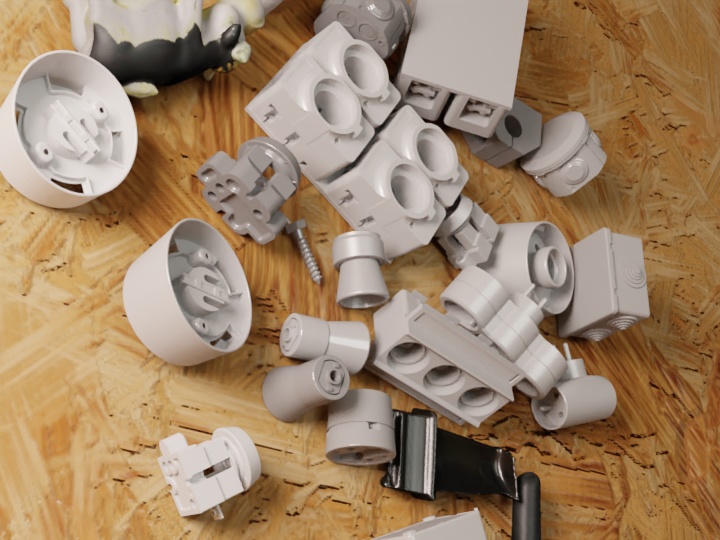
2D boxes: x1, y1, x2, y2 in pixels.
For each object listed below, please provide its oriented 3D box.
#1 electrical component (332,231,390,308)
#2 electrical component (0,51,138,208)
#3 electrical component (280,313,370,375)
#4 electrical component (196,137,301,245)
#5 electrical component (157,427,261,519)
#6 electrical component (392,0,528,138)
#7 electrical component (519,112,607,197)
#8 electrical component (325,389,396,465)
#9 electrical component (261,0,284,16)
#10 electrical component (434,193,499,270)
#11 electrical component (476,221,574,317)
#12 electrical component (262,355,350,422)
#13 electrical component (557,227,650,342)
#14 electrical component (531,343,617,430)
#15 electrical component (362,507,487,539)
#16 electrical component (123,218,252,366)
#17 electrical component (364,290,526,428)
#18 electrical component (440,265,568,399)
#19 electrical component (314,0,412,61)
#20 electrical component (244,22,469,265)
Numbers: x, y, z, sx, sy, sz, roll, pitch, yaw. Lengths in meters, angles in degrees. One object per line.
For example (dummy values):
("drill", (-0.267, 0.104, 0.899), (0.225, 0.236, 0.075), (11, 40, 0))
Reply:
("electrical component", (0.000, 0.000, 0.902), (0.045, 0.045, 0.055), (9, 67, -38))
("electrical component", (-0.205, -0.095, 0.751), (0.099, 0.064, 0.099), (16, 63, -35))
("electrical component", (-0.030, 0.057, 0.856), (0.065, 0.044, 0.044), (15, 64, -30))
("electrical component", (-0.083, -0.068, 0.851), (0.078, 0.058, 0.057), (48, 52, -15))
("electrical component", (-0.104, 0.140, 0.757), (0.055, 0.048, 0.066), (-21, 87, -36))
("electrical component", (0.098, -0.226, 1.038), (0.105, 0.060, 0.186), (16, 60, -6))
("electrical component", (0.209, -0.119, 1.104), (0.051, 0.080, 0.080), (43, 50, -26))
("electrical component", (0.000, 0.124, 0.847), (0.055, 0.055, 0.047), (19, 58, -34))
("electrical component", (-0.076, -0.264, 0.933), (0.053, 0.059, 0.095), (47, 49, -16))
("electrical component", (0.094, -0.038, 0.997), (0.055, 0.048, 0.066), (46, 49, -27))
("electrical component", (0.163, 0.000, 1.044), (0.099, 0.064, 0.099), (14, 72, -49))
("electrical component", (-0.039, 0.088, 0.819), (0.044, 0.065, 0.044), (16, 63, -35))
("electrical component", (0.238, 0.017, 1.063), (0.048, 0.100, 0.099), (10, 66, -24))
("electrical component", (0.201, 0.109, 1.030), (0.077, 0.043, 0.079), (-3, 75, -41))
("electrical component", (0.060, 0.229, 0.849), (0.096, 0.062, 0.061), (-7, 78, -42))
("electrical component", (-0.120, 0.018, 0.775), (0.099, 0.064, 0.099), (31, 45, -37))
("electrical component", (0.068, 0.073, 0.912), (0.121, 0.079, 0.063), (33, 30, -27))
("electrical component", (0.143, 0.046, 0.983), (0.073, 0.052, 0.138), (-47, 106, -16))
("electrical component", (0.002, -0.224, 0.970), (0.080, 0.080, 0.051), (43, 55, -19))
("electrical component", (0.005, -0.112, 0.940), (0.186, 0.060, 0.105), (47, 49, -16))
